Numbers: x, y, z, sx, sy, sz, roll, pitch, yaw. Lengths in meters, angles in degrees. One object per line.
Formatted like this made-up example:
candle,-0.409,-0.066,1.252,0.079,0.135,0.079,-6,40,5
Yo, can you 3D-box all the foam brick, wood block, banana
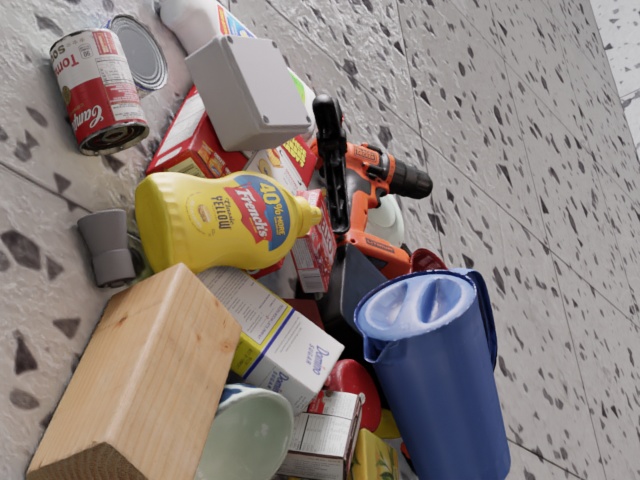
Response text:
foam brick,-0.037,0.095,1.127,0.078,0.053,0.051,8,61,-60
wood block,-0.144,0.127,0.870,0.090,0.091,0.206,51,31,-25
banana,0.050,0.226,1.197,0.197,0.037,0.069,-34,115,-61

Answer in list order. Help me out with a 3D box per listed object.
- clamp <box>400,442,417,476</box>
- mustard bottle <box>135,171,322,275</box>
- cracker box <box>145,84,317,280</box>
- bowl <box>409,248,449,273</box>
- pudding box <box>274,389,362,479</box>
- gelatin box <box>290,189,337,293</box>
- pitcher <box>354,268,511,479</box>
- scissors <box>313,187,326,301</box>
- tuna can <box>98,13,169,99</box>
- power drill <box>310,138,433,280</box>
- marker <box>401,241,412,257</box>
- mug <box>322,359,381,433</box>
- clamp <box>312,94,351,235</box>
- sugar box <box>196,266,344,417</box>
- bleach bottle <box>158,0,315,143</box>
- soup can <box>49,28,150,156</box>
clamp,0.157,0.267,1.321,0.171,0.039,0.120,-1,103,-45
mustard bottle,-0.078,-0.018,1.020,0.191,0.058,0.096,-5,70,-39
cracker box,-0.091,-0.079,1.155,0.164,0.072,0.213,52,29,-25
bowl,0.144,0.095,1.443,0.162,0.055,0.162,41,36,-39
pudding box,-0.022,0.183,1.022,0.090,0.113,0.039,-72,163,-52
gelatin box,-0.008,0.001,1.148,0.073,0.030,0.089,-77,159,-45
pitcher,0.140,0.158,1.176,0.145,0.149,0.243,-98,170,-65
scissors,0.007,-0.005,1.239,0.096,0.016,0.202,-2,45,-24
tuna can,-0.197,-0.186,1.094,0.086,0.034,0.086,41,36,-39
power drill,0.071,-0.038,1.369,0.184,0.057,0.187,16,49,-23
marker,0.102,-0.004,1.490,0.121,0.020,0.020,54,29,-21
mug,0.003,0.167,1.107,0.117,0.082,0.093,44,34,-35
clamp,0.015,-0.105,1.274,0.210,0.036,0.164,-84,167,-74
sugar box,-0.068,0.084,1.021,0.176,0.048,0.093,40,31,-1
bleach bottle,-0.105,-0.212,1.248,0.250,0.068,0.102,42,35,-33
soup can,-0.207,-0.138,1.000,0.068,0.069,0.102,-1,69,-61
